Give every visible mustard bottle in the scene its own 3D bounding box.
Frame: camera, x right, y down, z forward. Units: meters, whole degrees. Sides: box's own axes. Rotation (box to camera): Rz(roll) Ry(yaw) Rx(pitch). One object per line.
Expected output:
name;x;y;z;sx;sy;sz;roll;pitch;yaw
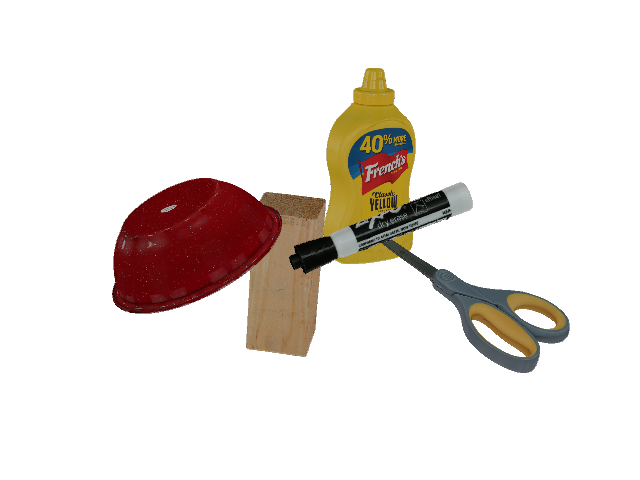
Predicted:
mustard bottle;0.051;-0.076;1.070;0.096;0.192;0.058;-8;19;-30

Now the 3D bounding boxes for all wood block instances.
wood block;-0.049;0.046;1.499;0.090;0.206;0.090;7;22;5

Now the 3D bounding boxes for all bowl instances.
bowl;-0.117;-0.007;0.912;0.162;0.055;0.162;-21;26;10

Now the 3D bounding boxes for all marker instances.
marker;0.037;-0.007;0.669;0.121;0.020;0.020;-21;4;-9

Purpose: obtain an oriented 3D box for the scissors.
scissors;0.121;0.035;0.862;0.096;0.016;0.202;-10;39;-27
